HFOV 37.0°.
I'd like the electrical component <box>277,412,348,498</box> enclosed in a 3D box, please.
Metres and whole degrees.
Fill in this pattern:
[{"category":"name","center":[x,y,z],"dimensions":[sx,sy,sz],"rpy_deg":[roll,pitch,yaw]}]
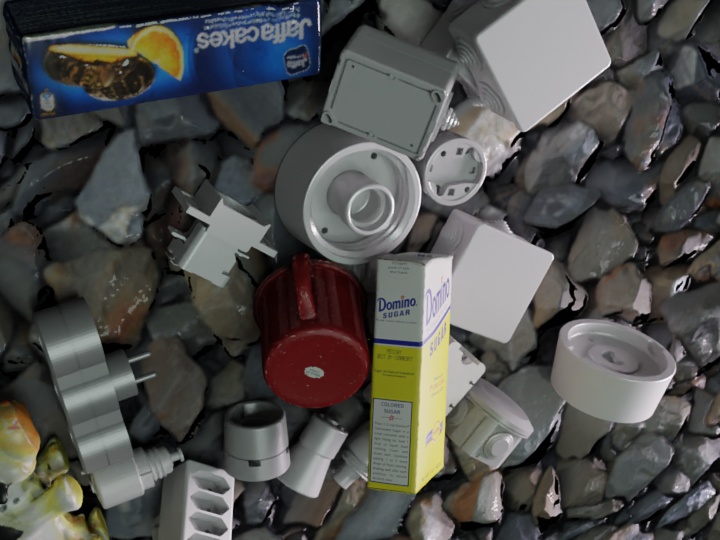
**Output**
[{"category":"electrical component","center":[-0.039,0.155,0.920],"dimensions":[0.044,0.044,0.065],"rpy_deg":[29,93,-34]}]

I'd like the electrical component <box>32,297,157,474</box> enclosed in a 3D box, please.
[{"category":"electrical component","center":[-0.189,0.082,0.803],"dimensions":[0.074,0.052,0.138],"rpy_deg":[-19,120,-18]}]

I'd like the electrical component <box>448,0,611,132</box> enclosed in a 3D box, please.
[{"category":"electrical component","center":[0.123,-0.165,0.788],"dimensions":[0.100,0.048,0.099],"rpy_deg":[-38,124,-6]}]

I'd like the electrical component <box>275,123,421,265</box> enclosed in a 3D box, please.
[{"category":"electrical component","center":[-0.005,-0.056,0.827],"dimensions":[0.108,0.060,0.108],"rpy_deg":[-11,117,-22]}]

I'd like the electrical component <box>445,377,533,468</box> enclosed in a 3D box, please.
[{"category":"electrical component","center":[0.111,0.134,0.962],"dimensions":[0.080,0.080,0.051],"rpy_deg":[31,102,-34]}]

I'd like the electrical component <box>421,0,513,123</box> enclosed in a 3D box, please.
[{"category":"electrical component","center":[0.108,-0.178,0.835],"dimensions":[0.100,0.048,0.099],"rpy_deg":[35,94,-34]}]

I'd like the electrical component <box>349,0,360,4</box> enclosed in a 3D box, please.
[{"category":"electrical component","center":[-0.026,-0.218,0.754],"dimensions":[0.040,0.040,0.078],"rpy_deg":[-48,124,0]}]

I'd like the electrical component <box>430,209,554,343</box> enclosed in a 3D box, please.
[{"category":"electrical component","center":[0.102,0.004,0.916],"dimensions":[0.100,0.048,0.099],"rpy_deg":[20,102,-32]}]

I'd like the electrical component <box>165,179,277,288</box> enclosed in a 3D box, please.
[{"category":"electrical component","center":[-0.108,-0.025,0.802],"dimensions":[0.081,0.042,0.063],"rpy_deg":[28,102,-33]}]

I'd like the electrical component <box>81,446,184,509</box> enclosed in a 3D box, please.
[{"category":"electrical component","center":[-0.178,0.159,0.851],"dimensions":[0.078,0.040,0.040],"rpy_deg":[-18,119,-18]}]

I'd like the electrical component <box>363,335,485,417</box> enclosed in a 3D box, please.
[{"category":"electrical component","center":[0.053,0.094,0.928],"dimensions":[0.089,0.056,0.050],"rpy_deg":[-49,124,1]}]

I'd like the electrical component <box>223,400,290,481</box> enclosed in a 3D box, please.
[{"category":"electrical component","center":[-0.085,0.138,0.881],"dimensions":[0.055,0.055,0.047],"rpy_deg":[-9,113,-23]}]

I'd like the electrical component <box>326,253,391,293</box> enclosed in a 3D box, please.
[{"category":"electrical component","center":[0.000,0.000,0.871],"dimensions":[0.061,0.035,0.035],"rpy_deg":[6,109,-27]}]

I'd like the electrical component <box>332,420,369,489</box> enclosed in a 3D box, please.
[{"category":"electrical component","center":[0.003,0.164,0.943],"dimensions":[0.062,0.043,0.043],"rpy_deg":[-45,124,-1]}]

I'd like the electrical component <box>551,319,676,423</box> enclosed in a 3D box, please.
[{"category":"electrical component","center":[0.228,0.098,0.991],"dimensions":[0.108,0.108,0.060],"rpy_deg":[-1,119,-27]}]

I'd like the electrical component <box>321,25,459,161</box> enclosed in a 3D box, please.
[{"category":"electrical component","center":[0.029,-0.129,0.785],"dimensions":[0.096,0.061,0.061],"rpy_deg":[22,128,2]}]

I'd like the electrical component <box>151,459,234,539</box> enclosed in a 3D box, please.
[{"category":"electrical component","center":[-0.144,0.210,0.877],"dimensions":[0.047,0.083,0.076],"rpy_deg":[25,138,-33]}]

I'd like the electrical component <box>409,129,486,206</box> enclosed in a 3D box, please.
[{"category":"electrical component","center":[0.065,-0.085,0.857],"dimensions":[0.055,0.047,0.055],"rpy_deg":[-11,117,-22]}]
